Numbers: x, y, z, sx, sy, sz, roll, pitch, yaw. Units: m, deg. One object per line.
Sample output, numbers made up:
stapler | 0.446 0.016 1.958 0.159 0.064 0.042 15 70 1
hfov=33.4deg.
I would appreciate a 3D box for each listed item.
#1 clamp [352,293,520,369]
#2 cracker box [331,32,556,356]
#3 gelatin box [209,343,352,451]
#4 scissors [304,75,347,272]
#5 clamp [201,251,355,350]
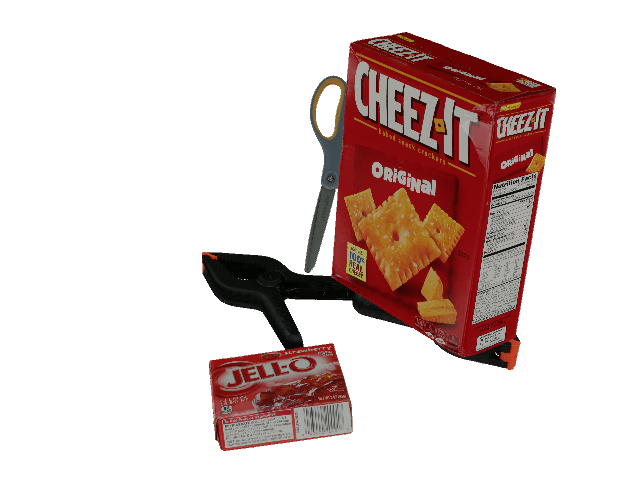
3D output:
clamp | 0.130 0.072 1.050 0.172 0.039 0.120 26 39 31
cracker box | 0.088 -0.038 0.845 0.071 0.214 0.164 -17 34 -35
gelatin box | -0.028 0.102 0.710 0.089 0.030 0.073 -7 25 -5
scissors | 0.030 -0.068 1.067 0.096 0.202 0.016 -2 -11 1
clamp | -0.056 0.060 1.190 0.210 0.036 0.164 16 30 25
